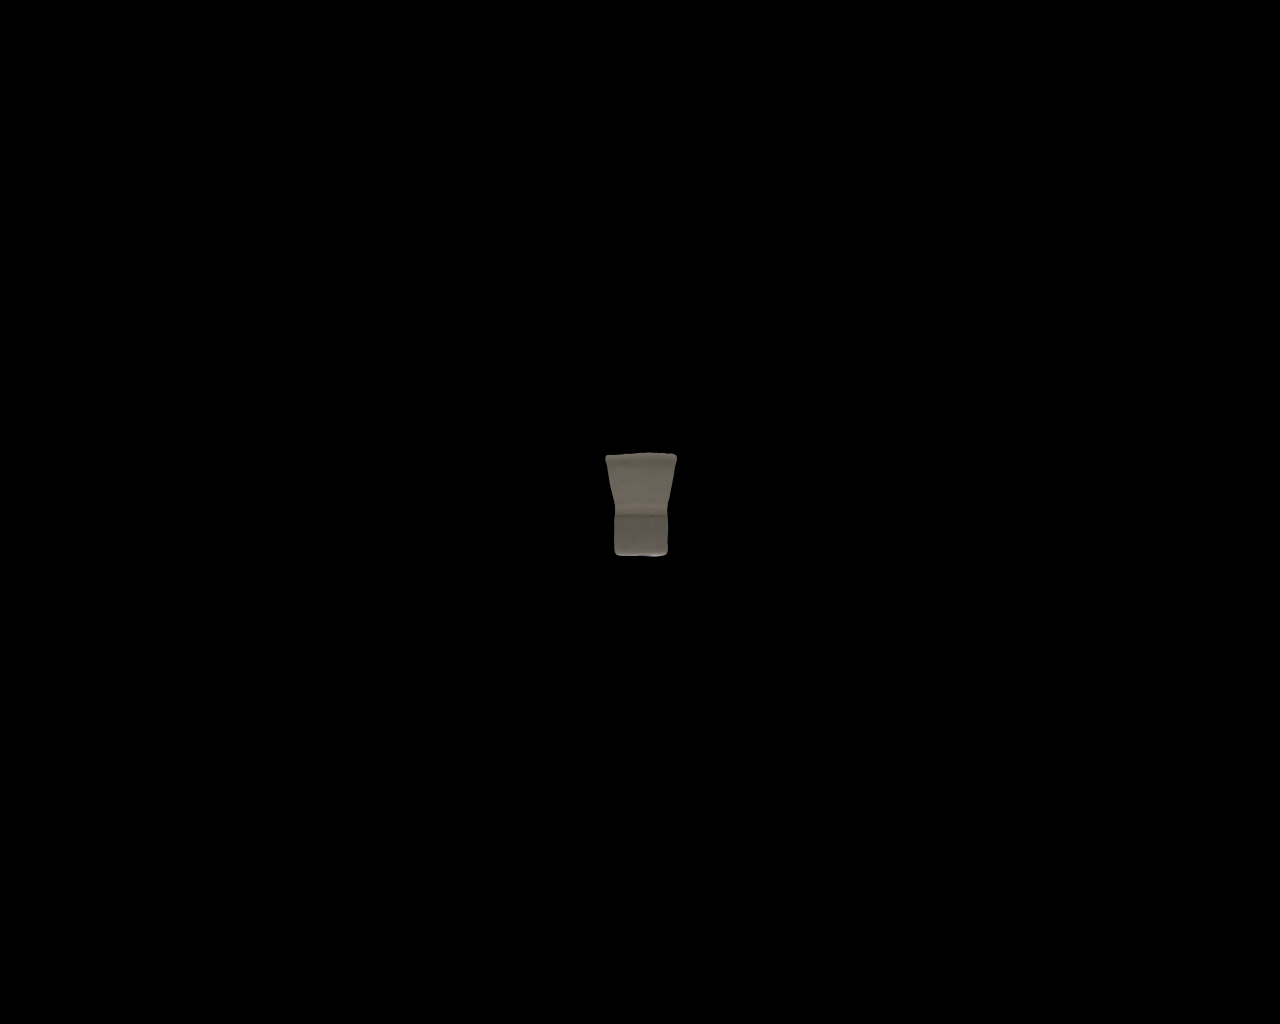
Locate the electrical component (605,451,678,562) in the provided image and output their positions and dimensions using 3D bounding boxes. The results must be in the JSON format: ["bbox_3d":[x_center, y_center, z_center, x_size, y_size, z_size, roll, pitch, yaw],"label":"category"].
[{"bbox_3d":[0.001,-0.003,0.650,0.044,0.065,0.044,0,-2,0],"label":"electrical component"}]
